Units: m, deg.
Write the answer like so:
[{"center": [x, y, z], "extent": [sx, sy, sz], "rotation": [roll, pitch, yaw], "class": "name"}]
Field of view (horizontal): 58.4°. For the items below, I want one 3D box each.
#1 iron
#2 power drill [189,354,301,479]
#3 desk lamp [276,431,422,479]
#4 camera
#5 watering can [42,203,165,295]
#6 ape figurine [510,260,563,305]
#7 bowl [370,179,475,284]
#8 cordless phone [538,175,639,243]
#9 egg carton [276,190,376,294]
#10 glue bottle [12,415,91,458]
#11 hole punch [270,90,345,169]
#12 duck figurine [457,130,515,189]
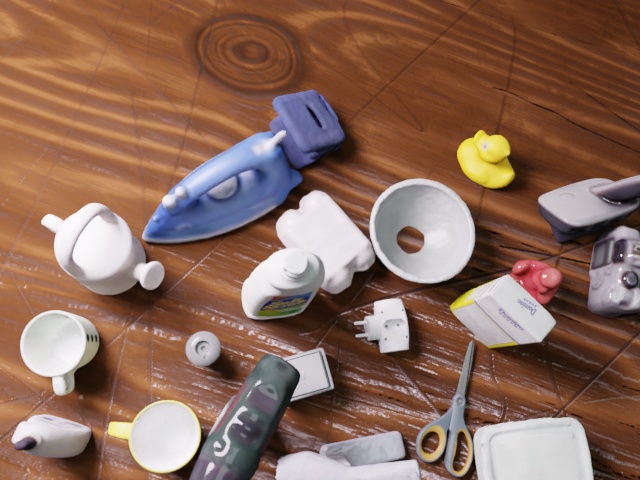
[{"center": [-0.152, -0.079, 0.841], "extent": [0.258, 0.141, 0.118], "rotation": [-31, 82, -14], "class": "iron"}, {"center": [-0.105, 0.257, 0.727], "extent": [0.075, 0.208, 0.230], "rotation": [30, 74, 0], "class": "power drill"}, {"center": [0.041, 0.314, 0.732], "extent": [0.203, 0.213, 0.118], "rotation": [-9, 77, -10], "class": "desk lamp"}, {"center": [0.524, 0.059, 0.927], "extent": [0.137, 0.100, 0.143], "rotation": [16, 74, -4], "class": "camera"}, {"center": [-0.292, 0.011, 0.770], "extent": [0.173, 0.194, 0.101], "rotation": [7, 75, -6], "class": "watering can"}, {"center": [0.348, 0.063, 0.904], "extent": [0.076, 0.092, 0.078], "rotation": [-10, 77, -10], "class": "ape figurine"}, {"center": [0.154, -0.007, 0.903], "extent": [0.167, 0.074, 0.167], "rotation": [2, 76, -8], "class": "bowl"}, {"center": [0.450, -0.070, 0.905], "extent": [0.148, 0.185, 0.094], "rotation": [-20, 79, -12], "class": "cordless phone"}, {"center": [0.008, 0.003, 0.881], "extent": [0.107, 0.069, 0.150], "rotation": [-41, 85, -16], "class": "egg carton"}, {"center": [-0.344, 0.247, 0.713], "extent": [0.078, 0.173, 0.037], "rotation": [20, 74, -3], "class": "glue bottle"}, {"center": [-0.019, -0.187, 0.914], "extent": [0.101, 0.091, 0.108], "rotation": [-30, 82, -14], "class": "hole punch"}, {"center": [0.286, -0.139, 0.950], "extent": [0.104, 0.086, 0.077], "rotation": [45, 74, 4], "class": "duck figurine"}]
